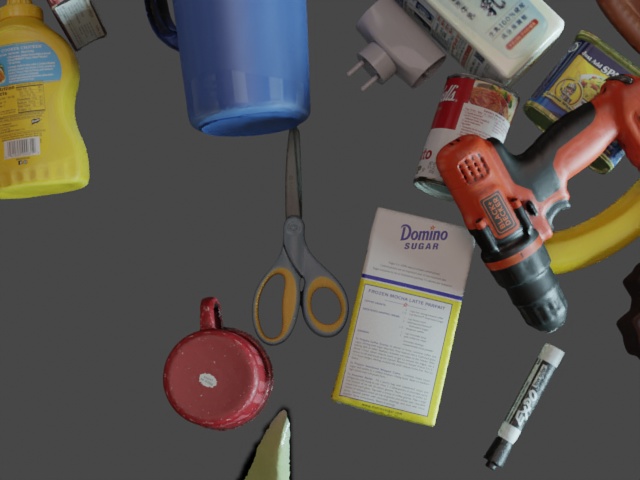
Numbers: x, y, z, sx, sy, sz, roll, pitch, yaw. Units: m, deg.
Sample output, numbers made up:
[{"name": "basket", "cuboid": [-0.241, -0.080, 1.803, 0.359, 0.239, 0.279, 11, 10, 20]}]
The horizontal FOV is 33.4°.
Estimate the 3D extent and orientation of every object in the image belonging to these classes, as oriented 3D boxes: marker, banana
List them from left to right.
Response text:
[{"name": "marker", "cuboid": [0.178, 0.148, 0.938, 0.020, 0.020, 0.121, 29, 84, 5]}, {"name": "banana", "cuboid": [0.240, -0.014, 0.948, 0.198, 0.037, 0.069, -20, 84, -1]}]

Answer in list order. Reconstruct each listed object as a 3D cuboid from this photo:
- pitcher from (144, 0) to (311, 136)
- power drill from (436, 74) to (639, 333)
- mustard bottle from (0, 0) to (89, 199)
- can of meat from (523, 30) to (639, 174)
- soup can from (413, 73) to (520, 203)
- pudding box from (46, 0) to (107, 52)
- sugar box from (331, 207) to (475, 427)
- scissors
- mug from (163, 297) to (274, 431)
[{"name": "pitcher", "cuboid": [-0.081, -0.218, 0.951, 0.144, 0.149, 0.243, -4, 85, -15]}, {"name": "power drill", "cuboid": [0.213, -0.037, 0.894, 0.187, 0.057, 0.184, -31, 102, -3]}, {"name": "mustard bottle", "cuboid": [-0.267, -0.137, 0.972, 0.096, 0.058, 0.191, -8, 82, 6]}, {"name": "can of meat", "cuboid": [0.245, -0.121, 0.953, 0.102, 0.057, 0.084, 39, 87, 7]}, {"name": "soup can", "cuboid": [0.130, -0.088, 0.947, 0.068, 0.068, 0.102, 19, 84, 4]}, {"name": "pudding box", "cuboid": [-0.233, -0.231, 0.956, 0.039, 0.113, 0.090, -26, 82, -4]}, {"name": "sugar box", "cuboid": [0.074, 0.067, 0.940, 0.093, 0.048, 0.176, 14, 80, 4]}, {"name": "scissors", "cuboid": [-0.006, 0.001, 0.966, 0.096, 0.016, 0.202, 15, 84, 3]}, {"name": "mug", "cuboid": [-0.090, 0.107, 0.921, 0.093, 0.081, 0.117, -4, 82, 2]}]
